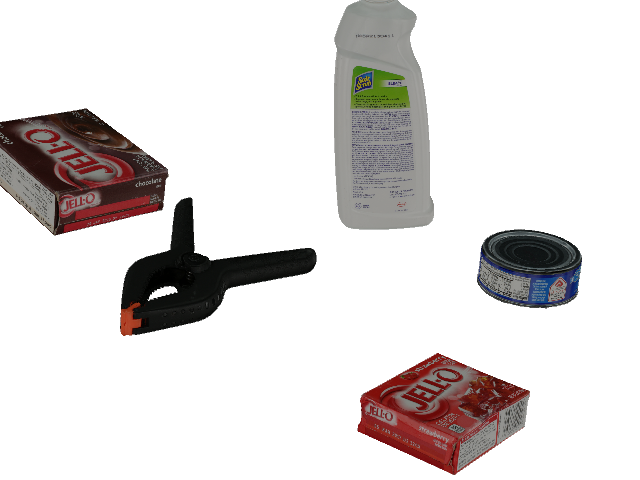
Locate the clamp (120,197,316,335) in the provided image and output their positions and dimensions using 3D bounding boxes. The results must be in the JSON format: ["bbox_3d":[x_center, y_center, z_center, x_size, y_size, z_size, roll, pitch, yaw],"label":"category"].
[{"bbox_3d":[-0.127,0.025,1.018,0.165,0.036,0.209,26,37,28],"label":"clamp"}]

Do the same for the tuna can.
[{"bbox_3d":[0.177,0.022,0.905,0.086,0.034,0.086,2,25,-1],"label":"tuna can"}]

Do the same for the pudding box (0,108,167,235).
[{"bbox_3d":[-0.177,-0.051,0.760,0.089,0.039,0.114,-16,37,-41],"label":"pudding box"}]

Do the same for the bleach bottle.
[{"bbox_3d":[0.064,-0.133,1.037,0.102,0.251,0.068,-3,31,-4],"label":"bleach bottle"}]

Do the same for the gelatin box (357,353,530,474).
[{"bbox_3d":[0.079,0.107,0.677,0.073,0.030,0.089,20,25,36],"label":"gelatin box"}]
